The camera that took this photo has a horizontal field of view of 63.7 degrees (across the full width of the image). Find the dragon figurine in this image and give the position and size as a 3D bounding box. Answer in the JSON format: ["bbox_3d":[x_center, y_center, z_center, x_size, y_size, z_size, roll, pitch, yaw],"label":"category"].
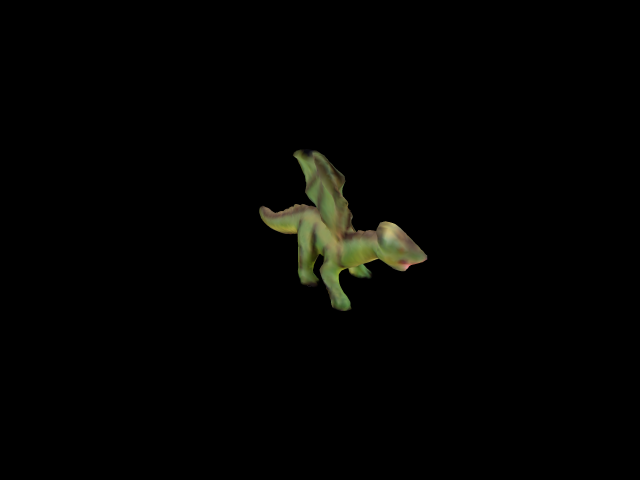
[{"bbox_3d":[0.003,-0.043,0.850,0.123,0.237,0.415,-28,45,-32],"label":"dragon figurine"}]
